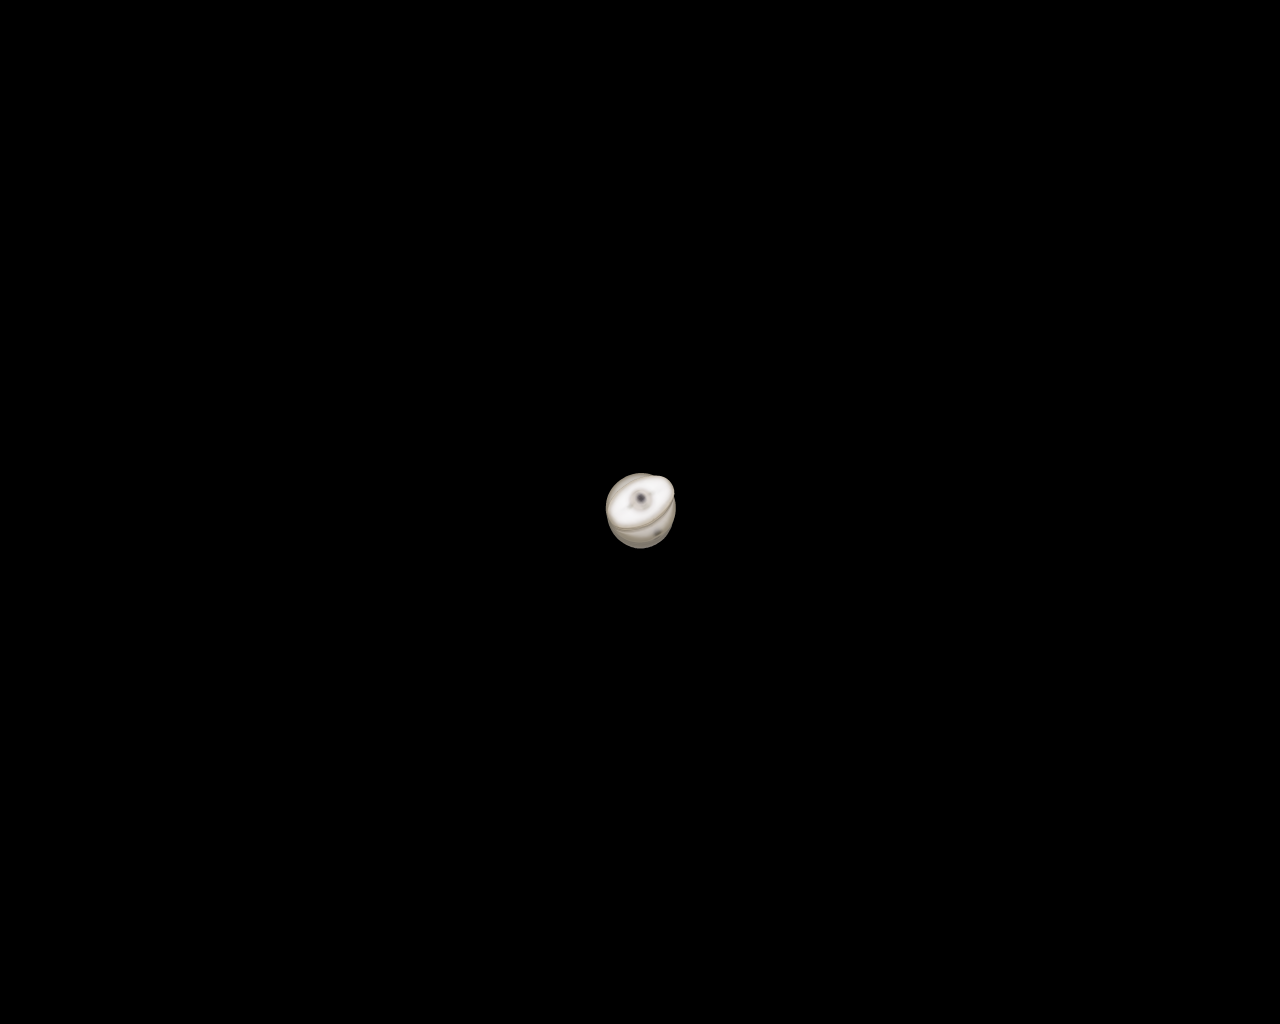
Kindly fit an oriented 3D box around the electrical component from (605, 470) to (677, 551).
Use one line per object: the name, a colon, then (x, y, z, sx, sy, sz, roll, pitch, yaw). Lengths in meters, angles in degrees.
electrical component: (0.001, -0.003, 0.650, 0.043, 0.043, 0.081, 0, -9, 0)
